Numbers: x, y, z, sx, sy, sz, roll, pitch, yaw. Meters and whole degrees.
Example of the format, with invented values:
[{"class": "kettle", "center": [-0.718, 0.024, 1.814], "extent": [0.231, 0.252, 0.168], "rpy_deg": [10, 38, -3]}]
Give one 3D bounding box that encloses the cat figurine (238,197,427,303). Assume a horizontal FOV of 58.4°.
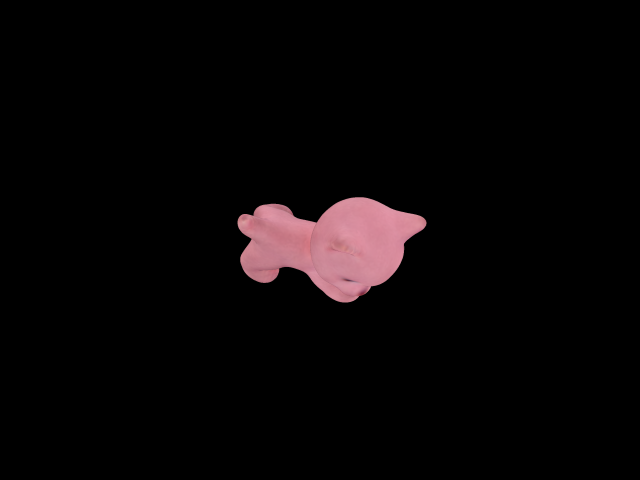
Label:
[{"class": "cat figurine", "center": [0.004, 0.001, 0.400], "extent": [0.127, 0.118, 0.067], "rpy_deg": [11, 79, 3]}]
